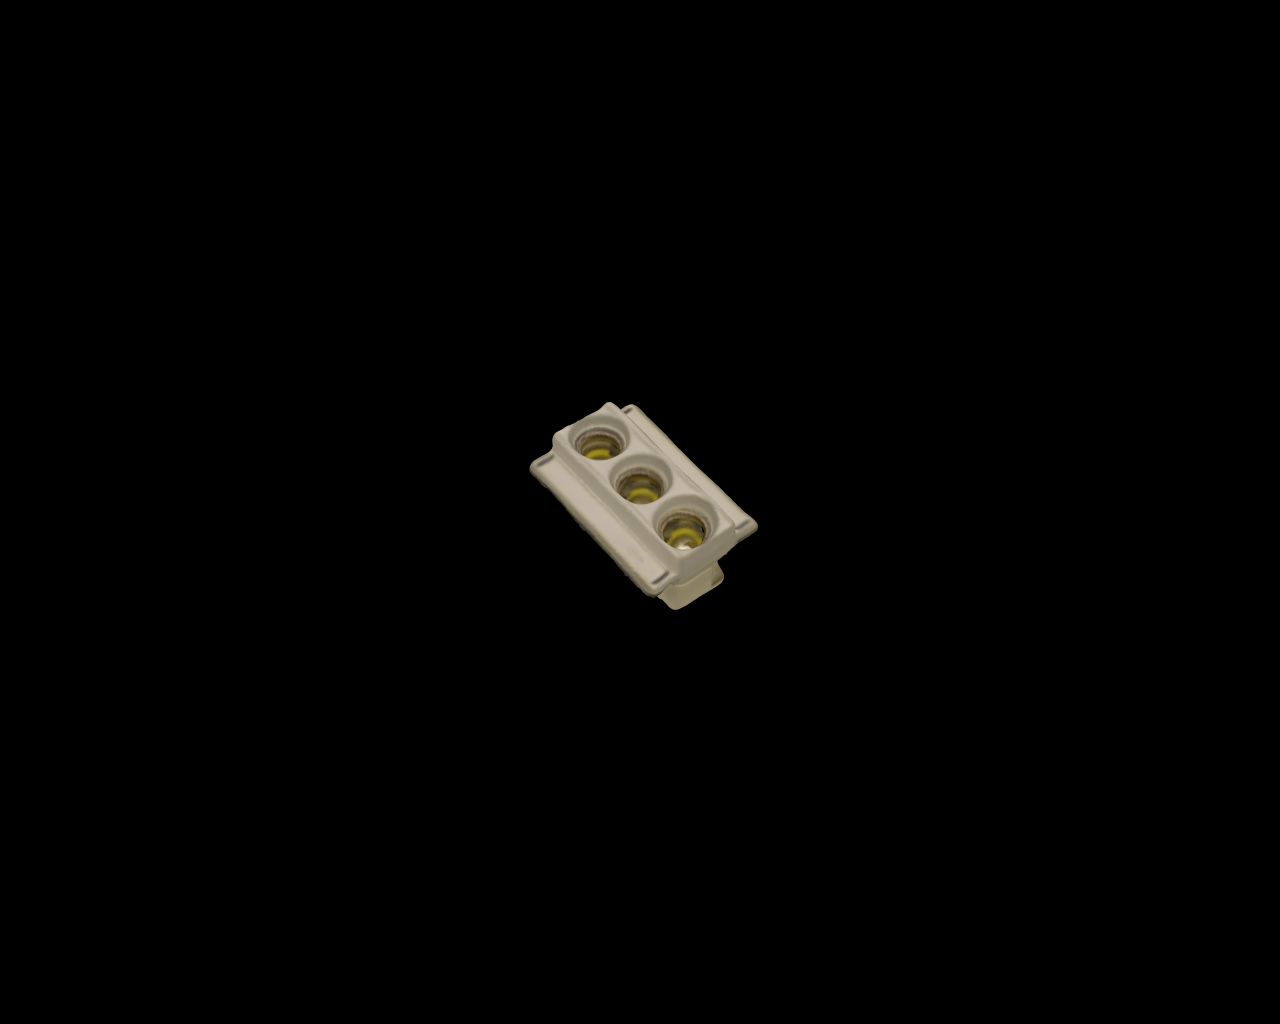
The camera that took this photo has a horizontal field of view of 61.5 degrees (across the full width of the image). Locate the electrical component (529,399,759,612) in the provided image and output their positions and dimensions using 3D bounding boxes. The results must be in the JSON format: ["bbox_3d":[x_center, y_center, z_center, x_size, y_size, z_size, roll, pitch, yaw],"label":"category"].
[{"bbox_3d":[0.001,-0.003,0.650,0.079,0.121,0.063,-32,-32,-22],"label":"electrical component"}]
